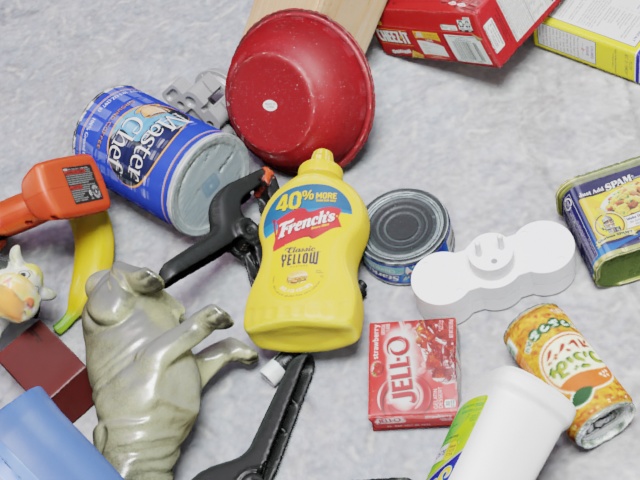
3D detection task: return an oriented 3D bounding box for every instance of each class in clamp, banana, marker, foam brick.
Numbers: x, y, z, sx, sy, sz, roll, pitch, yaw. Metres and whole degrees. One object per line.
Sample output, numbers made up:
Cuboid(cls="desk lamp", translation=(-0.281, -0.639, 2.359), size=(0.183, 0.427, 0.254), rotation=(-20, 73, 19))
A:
Cuboid(cls="clamp", translation=(-0.038, 0.200, 0.826), size=(0.210, 0.036, 0.165), rotation=(-41, 48, -12))
Cuboid(cls="banana", translation=(-0.233, -0.005, 1.032), size=(0.069, 0.037, 0.198), rotation=(-16, 52, 4))
Cuboid(cls="clamp", translation=(-0.062, 0.008, 0.959), size=(0.120, 0.039, 0.171), rotation=(37, 49, -12))
Cuboid(cls="marker", translation=(-0.003, 0.078, 0.918), size=(0.121, 0.020, 0.020), rotation=(-44, 56, -16))
Cuboid(cls="foam brick", translation=(-0.235, 0.118, 0.936), size=(0.053, 0.051, 0.078), rotation=(-42, 55, -16))

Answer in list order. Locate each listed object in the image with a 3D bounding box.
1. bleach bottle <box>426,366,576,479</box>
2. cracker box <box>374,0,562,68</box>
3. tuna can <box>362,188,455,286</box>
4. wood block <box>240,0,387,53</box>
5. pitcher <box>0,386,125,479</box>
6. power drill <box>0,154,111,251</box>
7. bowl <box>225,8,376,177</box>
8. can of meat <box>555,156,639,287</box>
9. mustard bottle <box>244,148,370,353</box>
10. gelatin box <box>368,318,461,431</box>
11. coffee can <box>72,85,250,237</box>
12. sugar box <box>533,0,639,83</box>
Cuboid(cls="bleach bottle", translation=(0.088, 0.213, 0.745), size=(0.068, 0.103, 0.250), rotation=(33, 67, -1))
Cuboid(cls="cracker box", translation=(0.168, -0.269, 1.054), size=(0.213, 0.072, 0.164), rotation=(-48, 36, -18))
Cuboid(cls="tuna can", translation=(0.075, -0.004, 0.944), size=(0.086, 0.033, 0.086), rotation=(-8, 54, 11))
Cuboid(cls="wood block", translation=(0.008, -0.251, 1.028), size=(0.090, 0.206, 0.091), rotation=(-4, 38, -42))
Cuboid(cls="pitcher", translation=(-0.160, 0.225, 0.728), size=(0.243, 0.149, 0.145), rotation=(43, 112, 4))
Cuboid(cls="power drill", translation=(-0.299, -0.018, 0.964), size=(0.188, 0.184, 0.057), rotation=(-19, 94, 21))
Cuboid(cls="bowl", translation=(-0.032, -0.131, 0.988), size=(0.162, 0.162, 0.055), rotation=(17, 23, 26))
Cuboid(cls="can of meat", translation=(0.259, -0.016, 0.886), size=(0.102, 0.057, 0.084), rotation=(-18, 54, 3))
Cuboid(cls="mustard bottle", translation=(-0.006, 0.001, 0.917), size=(0.096, 0.058, 0.191), rotation=(-6, 54, 18))
Cuboid(cls="gelatin box", translation=(0.077, 0.108, 0.866), size=(0.073, 0.030, 0.089), rotation=(-5, 54, 13))
Cuboid(cls="coffee can", translation=(-0.152, -0.077, 1.019), size=(0.140, 0.103, 0.102), rotation=(28, 67, 31))
Cuboid(cls="sugar box", translation=(0.301, -0.199, 1.012), size=(0.176, 0.048, 0.093), rotation=(30, 68, 28))
